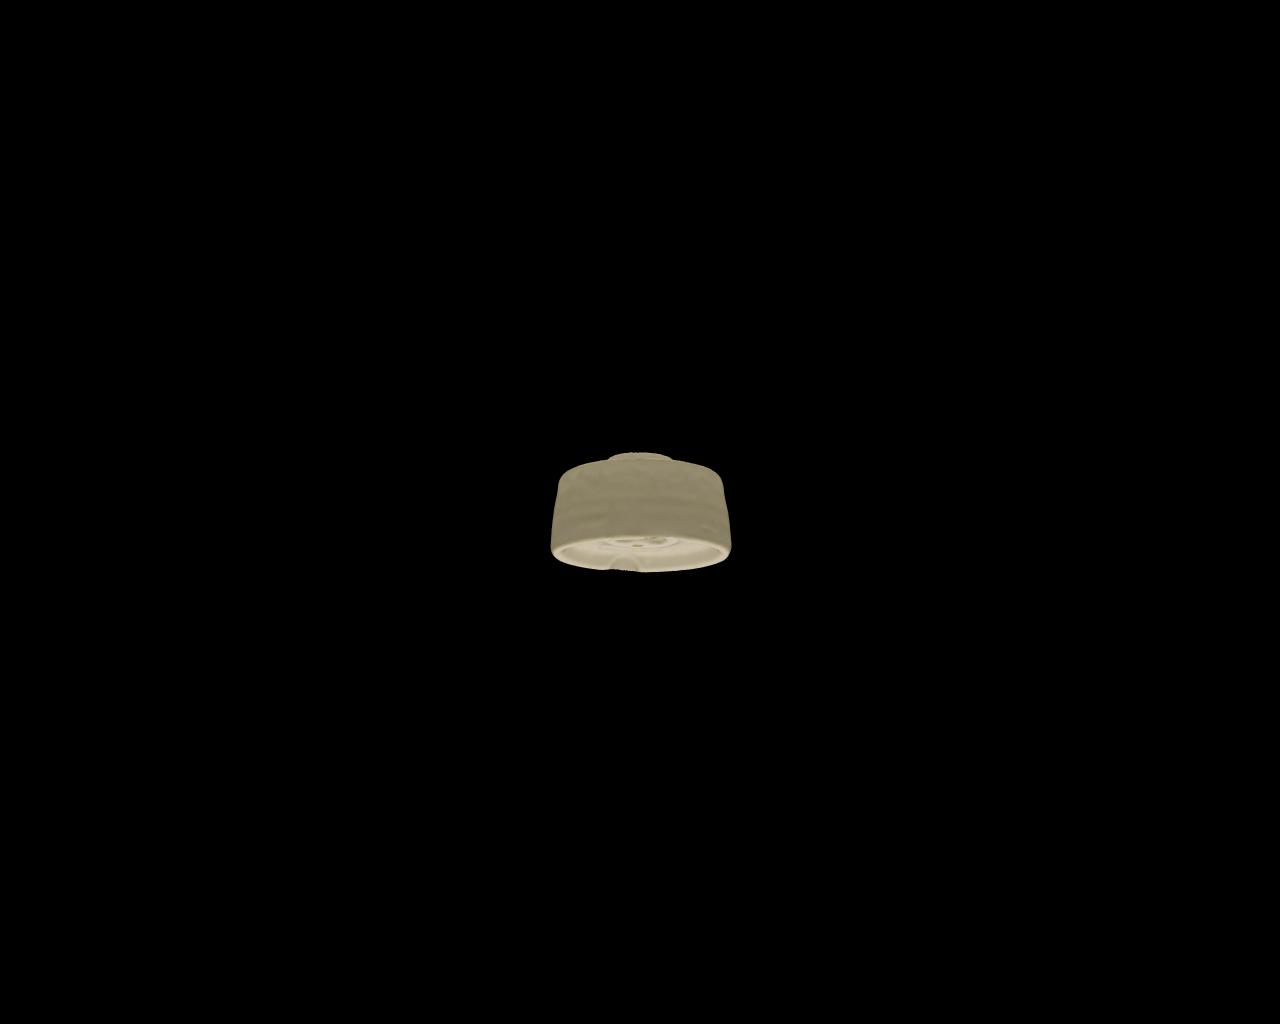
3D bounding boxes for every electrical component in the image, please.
[{"bbox_3d":[0.001,-0.003,0.650,0.108,0.060,0.108,0,-14,0],"label":"electrical component"}]
